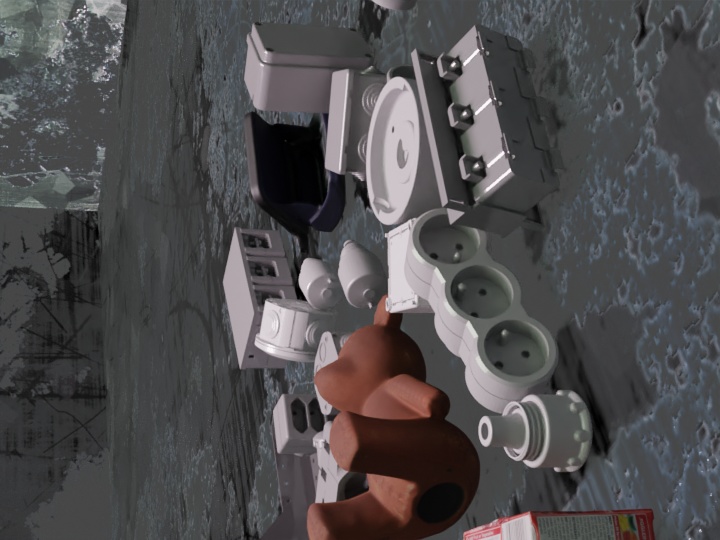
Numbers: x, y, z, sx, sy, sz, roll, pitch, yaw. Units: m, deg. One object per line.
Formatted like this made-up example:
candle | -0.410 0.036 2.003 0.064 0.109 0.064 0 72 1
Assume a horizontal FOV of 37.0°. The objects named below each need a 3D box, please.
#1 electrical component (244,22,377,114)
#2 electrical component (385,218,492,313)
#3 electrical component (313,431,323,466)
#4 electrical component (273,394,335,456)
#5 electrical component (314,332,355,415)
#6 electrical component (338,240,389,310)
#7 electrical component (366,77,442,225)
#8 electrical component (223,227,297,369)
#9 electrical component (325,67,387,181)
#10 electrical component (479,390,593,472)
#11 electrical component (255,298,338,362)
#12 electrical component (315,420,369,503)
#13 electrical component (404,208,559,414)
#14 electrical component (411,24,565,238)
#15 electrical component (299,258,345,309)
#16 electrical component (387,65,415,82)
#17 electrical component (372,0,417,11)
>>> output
electrical component | -0.048 -0.191 1.015 0.078 0.113 0.057 -113 28 -51
electrical component | 0.056 -0.001 0.783 0.096 0.061 0.061 156 114 -77
electrical component | -0.017 0.177 0.990 0.048 0.048 0.062 170 95 -71
electrical component | -0.052 0.159 1.058 0.076 0.066 0.047 119 147 -53
electrical component | -0.006 0.092 0.956 0.080 0.051 0.080 -178 90 -71
electrical component | 0.000 0.000 0.965 0.078 0.040 0.040 -112 30 -50
electrical component | 0.051 -0.086 0.796 0.108 0.060 0.108 -178 90 -71
electrical component | -0.113 0.032 1.253 0.150 0.062 0.089 -109 28 -46
electrical component | 0.002 -0.128 0.943 0.100 0.048 0.099 -139 53 -77
electrical component | 0.101 0.094 0.628 0.048 0.062 0.048 -177 90 -71
electrical component | -0.063 0.060 1.082 0.080 0.080 0.051 -152 71 -69
electrical component | -0.005 0.184 0.941 0.056 0.050 0.089 -142 57 -67
electrical component | 0.074 0.033 0.696 0.073 0.052 0.138 95 150 -57
electrical component | 0.083 -0.091 0.689 0.063 0.079 0.121 -42 47 44
electrical component | -0.042 0.009 1.086 0.078 0.040 0.040 -125 41 -60
electrical component | 0.038 -0.127 0.871 0.044 0.044 0.065 -108 23 -46
electrical component | 0.031 -0.271 0.900 0.079 0.044 0.077 -109 28 -45
